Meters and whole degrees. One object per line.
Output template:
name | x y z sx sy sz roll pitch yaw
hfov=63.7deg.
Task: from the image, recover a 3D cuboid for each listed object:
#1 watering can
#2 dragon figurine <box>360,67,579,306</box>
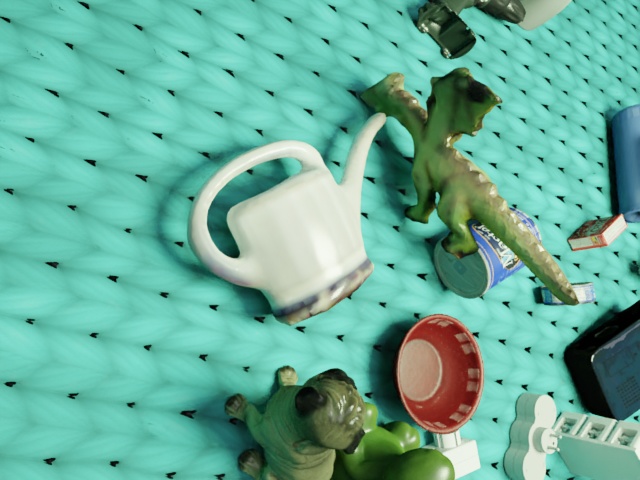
watering can | 0.002 -0.034 0.672 0.352 0.103 0.223 -29 96 -31
dragon figurine | 0.193 -0.109 0.693 0.123 0.417 0.237 -32 136 -15
